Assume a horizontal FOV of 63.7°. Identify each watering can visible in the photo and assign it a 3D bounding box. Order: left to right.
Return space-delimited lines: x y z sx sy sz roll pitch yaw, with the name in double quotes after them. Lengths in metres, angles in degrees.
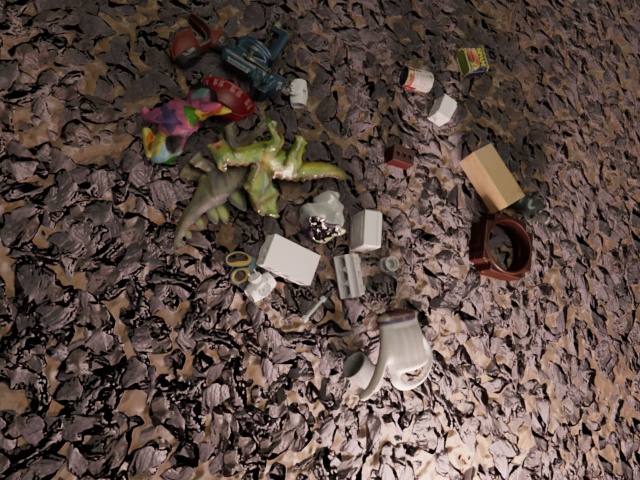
0.209 0.309 1.436 0.348 0.103 0.226 -2 76 -47 "watering can"

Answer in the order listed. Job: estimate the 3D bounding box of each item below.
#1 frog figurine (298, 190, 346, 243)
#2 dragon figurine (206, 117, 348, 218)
0.005 -0.075 1.482 0.137 0.120 0.163 10 41 -12 "frog figurine"
-0.111 -0.174 1.387 0.406 0.122 0.245 29 77 -27 "dragon figurine"
